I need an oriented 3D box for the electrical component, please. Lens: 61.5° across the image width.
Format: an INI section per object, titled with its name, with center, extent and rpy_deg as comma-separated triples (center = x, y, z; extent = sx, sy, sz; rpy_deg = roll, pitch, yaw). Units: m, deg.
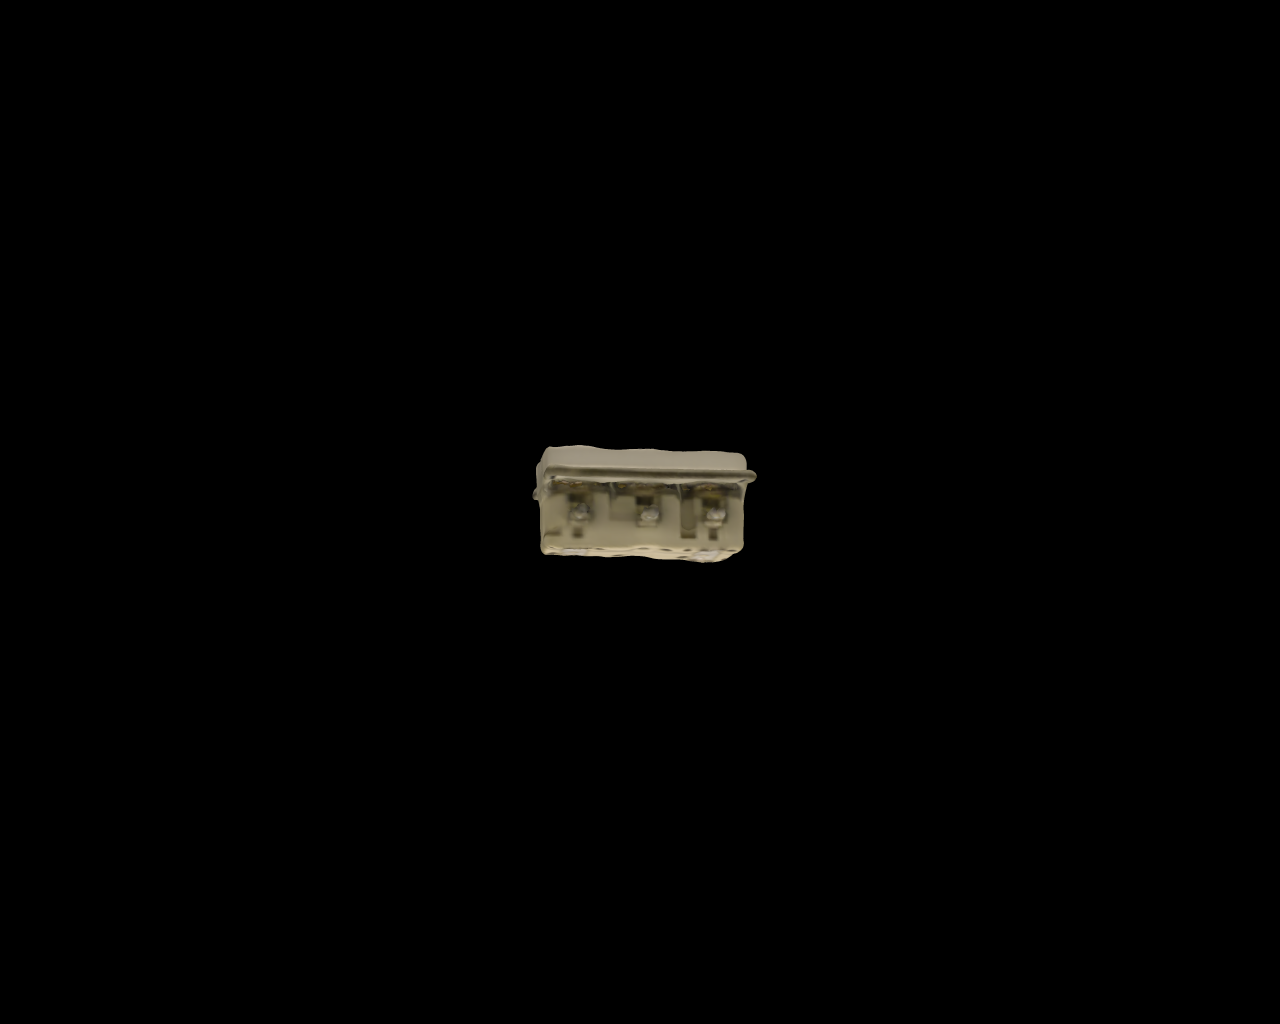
[electrical component]
center = 0.001, -0.003, 0.650
extent = 0.121, 0.063, 0.078
rpy_deg = 2, -11, -12
